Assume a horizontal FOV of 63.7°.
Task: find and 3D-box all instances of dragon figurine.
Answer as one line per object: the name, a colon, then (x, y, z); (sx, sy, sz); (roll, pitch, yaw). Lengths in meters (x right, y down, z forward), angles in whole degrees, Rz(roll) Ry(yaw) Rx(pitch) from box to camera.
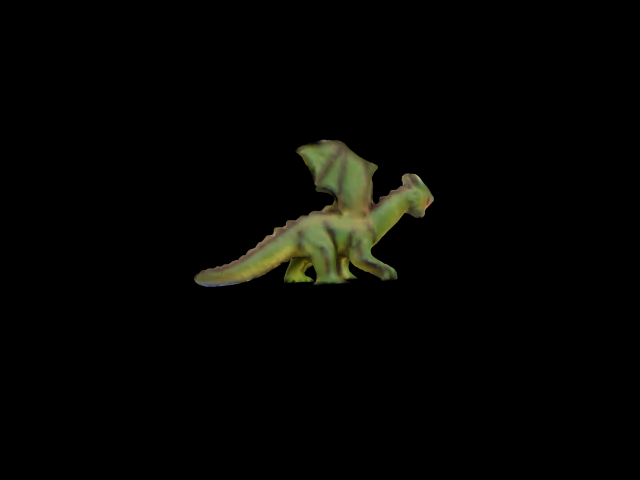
dragon figurine: (0.003, -0.043, 0.850); (0.410, 0.243, 0.122); (0, 1, -13)
